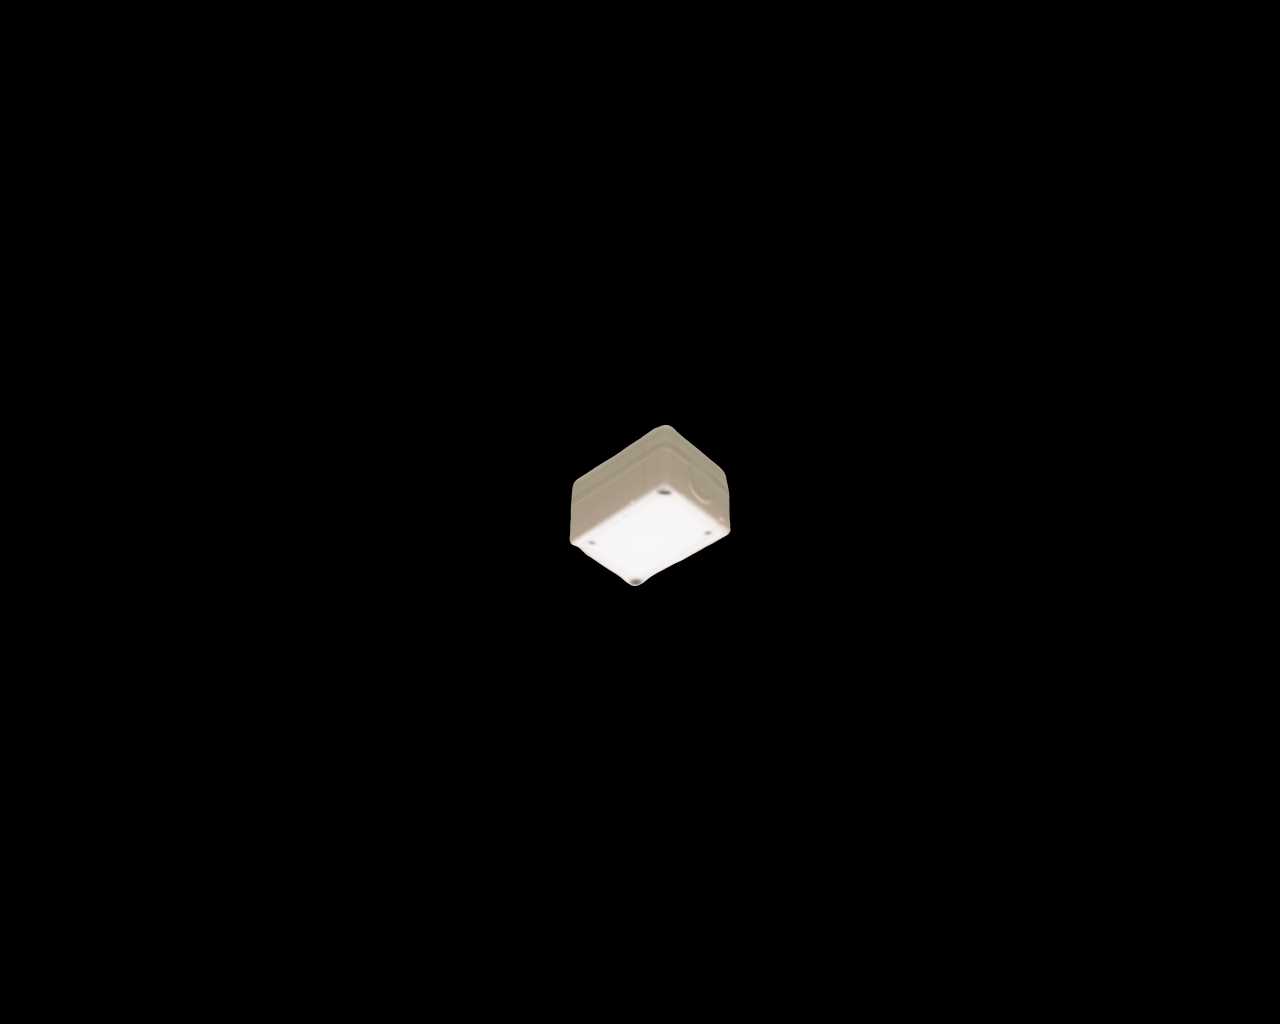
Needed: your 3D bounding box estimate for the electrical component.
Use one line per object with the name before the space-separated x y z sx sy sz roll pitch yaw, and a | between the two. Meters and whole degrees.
electrical component | 0.001 -0.003 0.650 0.096 0.061 0.061 -31 -50 30
